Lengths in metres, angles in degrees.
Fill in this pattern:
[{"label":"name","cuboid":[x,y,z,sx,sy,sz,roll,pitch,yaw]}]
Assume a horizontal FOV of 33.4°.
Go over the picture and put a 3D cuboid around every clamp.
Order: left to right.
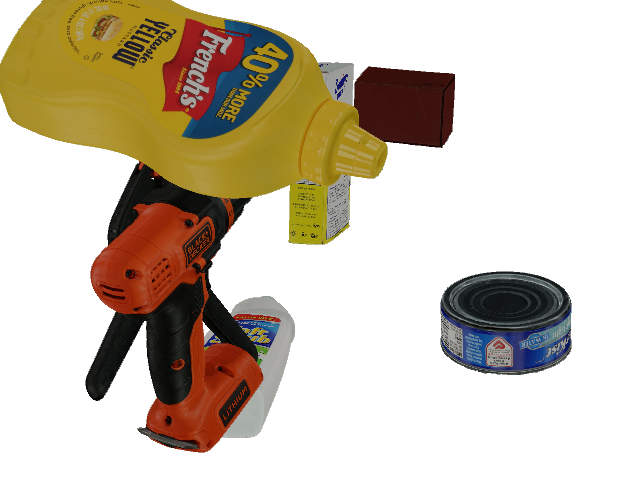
[{"label":"clamp","cuboid":[-0.130,0.031,0.948,0.164,0.210,0.036,0,-2,-34]}]

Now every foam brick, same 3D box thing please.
[{"label":"foam brick","cuboid":[0.070,-0.113,0.900,0.078,0.051,0.053,8,25,16]}]

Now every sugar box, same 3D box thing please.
[{"label":"sugar box","cuboid":[0.001,-0.090,1.091,0.048,0.176,0.093,4,15,17]}]

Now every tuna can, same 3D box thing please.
[{"label":"tuna can","cuboid":[0.121,0.052,0.699,0.086,0.034,0.086,-4,23,1]}]

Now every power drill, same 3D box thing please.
[{"label":"power drill","cuboid":[-0.086,0.041,0.765,0.057,0.188,0.184,11,36,26]}]

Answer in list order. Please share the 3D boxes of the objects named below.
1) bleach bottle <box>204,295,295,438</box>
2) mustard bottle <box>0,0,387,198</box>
[{"label":"bleach bottle","cuboid":[-0.085,0.118,1.128,0.102,0.068,0.250,7,20,4]},{"label":"mustard bottle","cuboid":[-0.057,-0.070,0.529,0.192,0.096,0.058,22,-34,17]}]
